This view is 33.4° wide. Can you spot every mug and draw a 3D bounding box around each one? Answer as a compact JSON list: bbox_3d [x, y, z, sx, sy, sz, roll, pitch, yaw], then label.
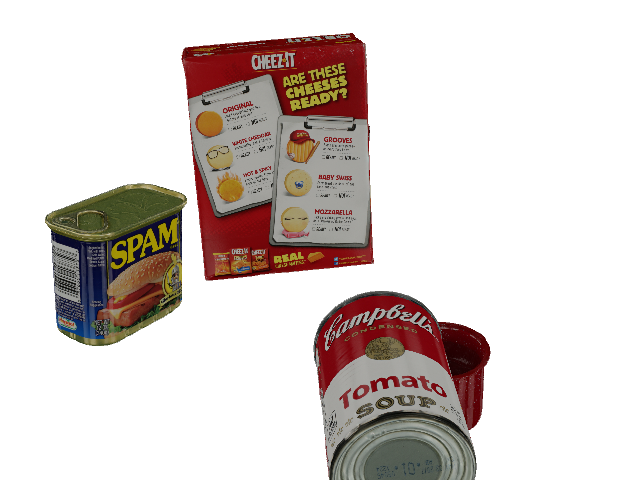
[{"bbox_3d":[0.129,0.136,1.072,0.093,0.081,0.117,21,39,34],"label":"mug"}]

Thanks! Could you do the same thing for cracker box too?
[{"bbox_3d":[-0.038,-0.078,1.000,0.164,0.214,0.072,-6,21,-6],"label":"cracker box"}]

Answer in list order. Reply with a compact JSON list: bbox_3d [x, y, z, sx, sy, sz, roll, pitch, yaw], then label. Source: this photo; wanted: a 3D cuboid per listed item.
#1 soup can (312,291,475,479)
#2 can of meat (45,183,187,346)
[{"bbox_3d":[0.033,0.080,0.516,0.068,0.068,0.102,0,29,-4],"label":"soup can"},{"bbox_3d":[-0.140,0.016,0.745,0.058,0.084,0.101,16,26,29],"label":"can of meat"}]
